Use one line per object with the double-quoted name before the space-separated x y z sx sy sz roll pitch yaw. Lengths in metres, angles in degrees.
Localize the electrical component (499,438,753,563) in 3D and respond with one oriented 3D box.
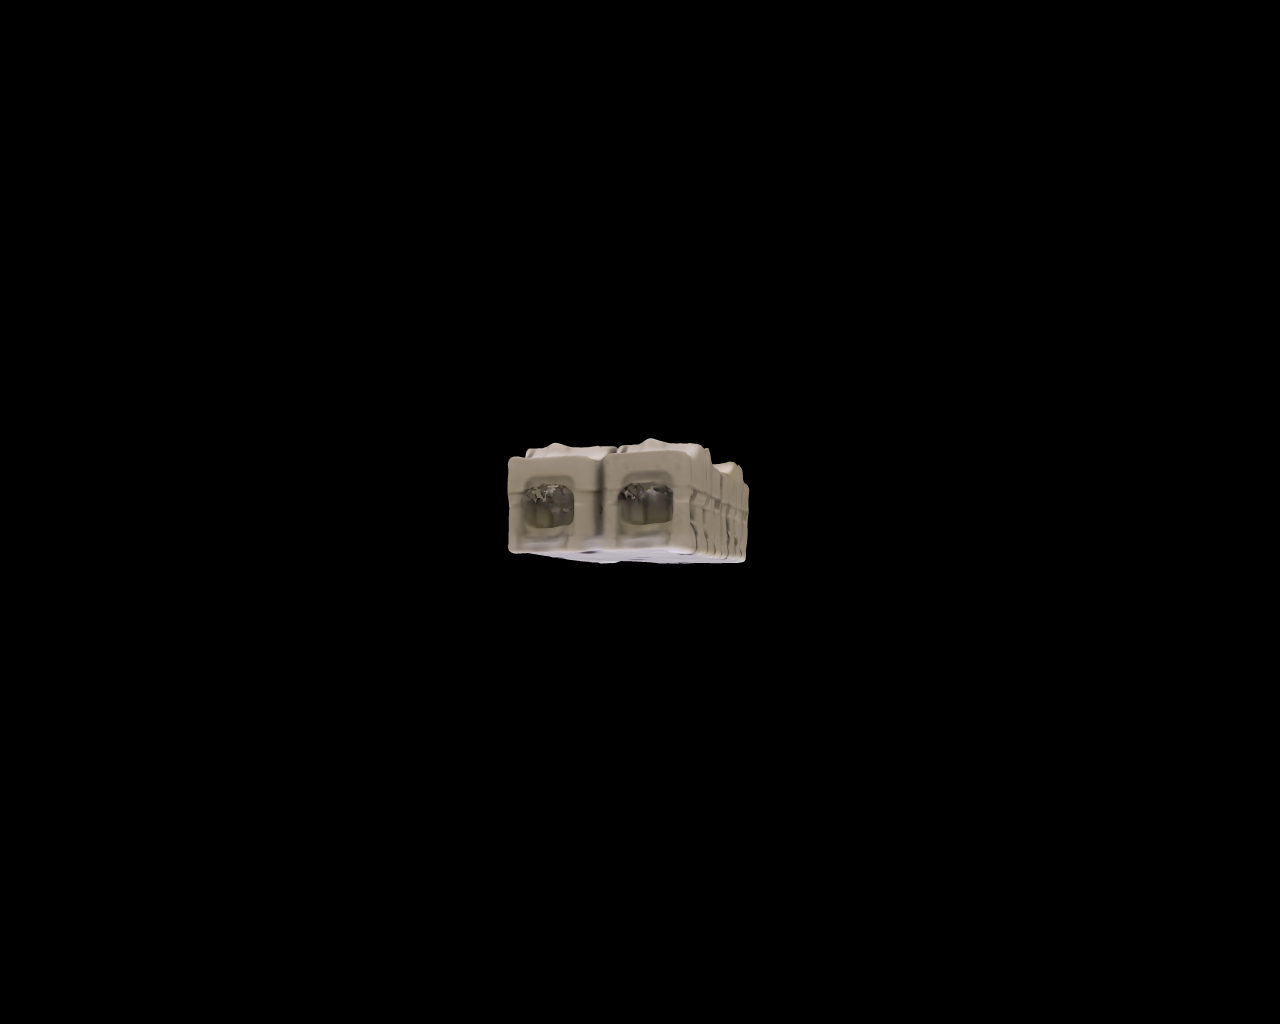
"electrical component" 0.001 -0.003 0.650 0.105 0.060 0.186 -1 -5 15
